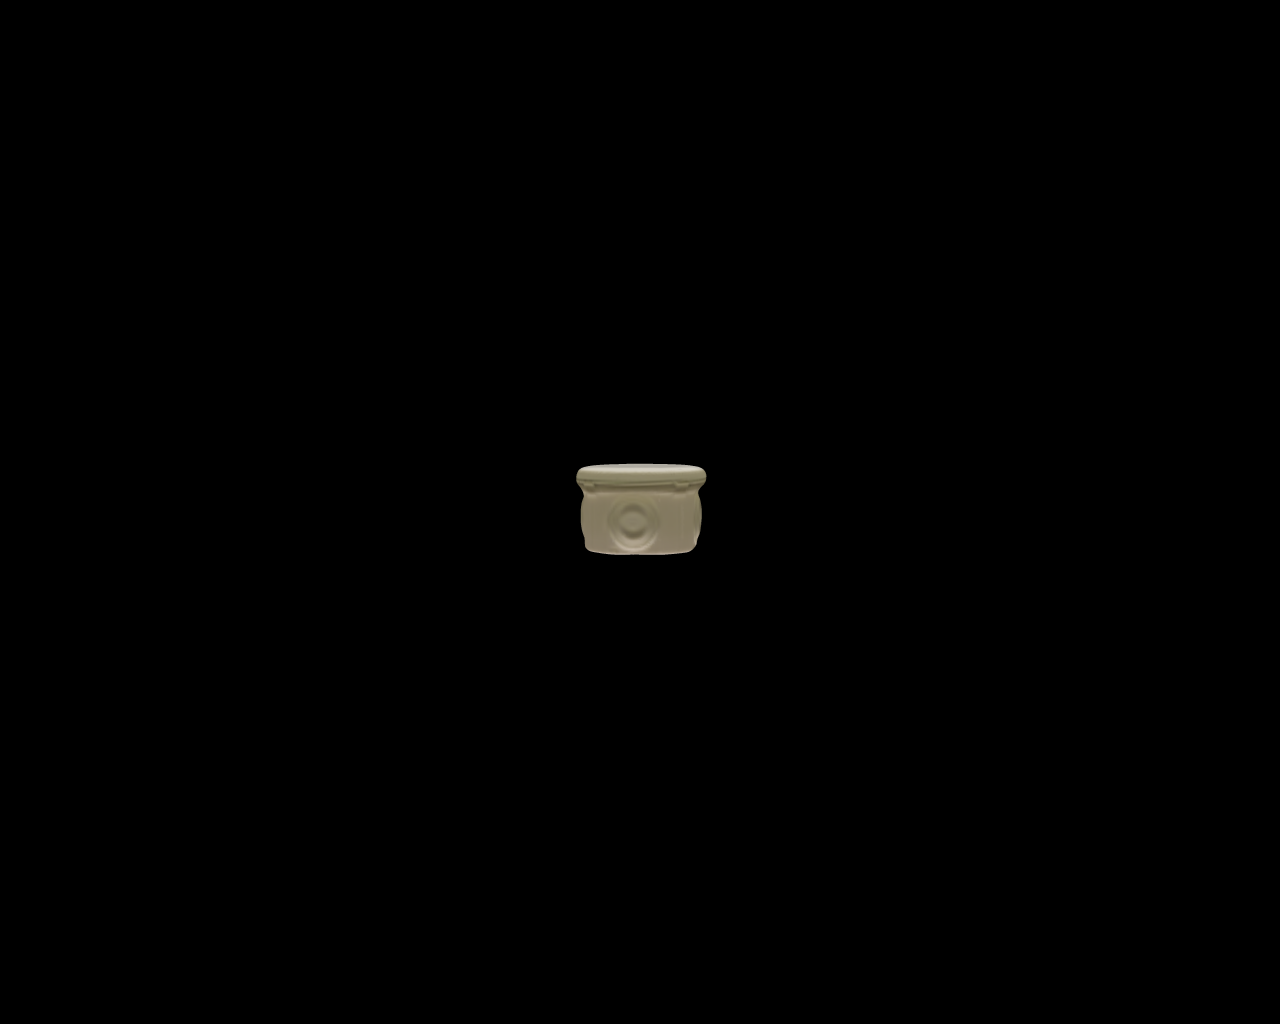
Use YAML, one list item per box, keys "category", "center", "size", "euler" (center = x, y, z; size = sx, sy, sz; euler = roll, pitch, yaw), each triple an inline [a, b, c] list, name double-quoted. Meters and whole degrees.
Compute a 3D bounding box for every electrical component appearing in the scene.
- category: "electrical component"
  center: [0.001, -0.003, 0.650]
  size: [0.080, 0.051, 0.080]
  euler: [0, 5, 0]
